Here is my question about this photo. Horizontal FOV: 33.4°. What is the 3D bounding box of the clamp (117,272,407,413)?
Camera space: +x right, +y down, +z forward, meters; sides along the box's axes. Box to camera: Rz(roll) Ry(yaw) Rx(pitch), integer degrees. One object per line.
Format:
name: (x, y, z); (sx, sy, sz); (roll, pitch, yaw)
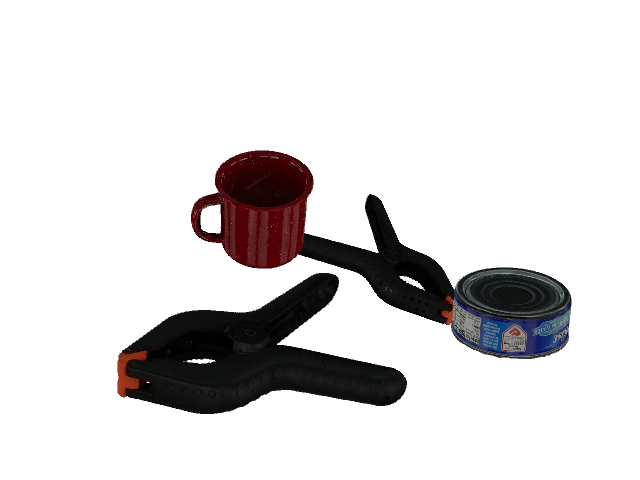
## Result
clamp: (-0.042, 0.063, 0.666); (0.171, 0.039, 0.120); (0, 28, -16)

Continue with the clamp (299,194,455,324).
clamp: (0.068, 0.028, 1.232); (0.164, 0.036, 0.210); (-19, 49, -37)

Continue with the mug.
mug: (-0.066, -0.025, 1.024); (0.117, 0.081, 0.093); (-11, 43, -17)

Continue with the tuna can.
tuna can: (0.139, 0.051, 0.779); (0.086, 0.034, 0.086); (0, 23, 0)
